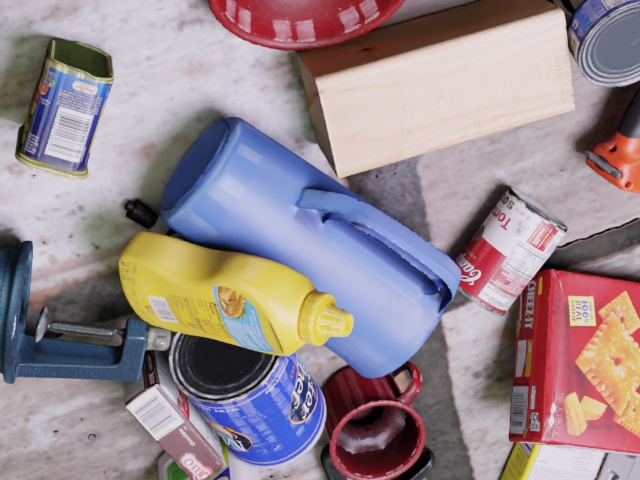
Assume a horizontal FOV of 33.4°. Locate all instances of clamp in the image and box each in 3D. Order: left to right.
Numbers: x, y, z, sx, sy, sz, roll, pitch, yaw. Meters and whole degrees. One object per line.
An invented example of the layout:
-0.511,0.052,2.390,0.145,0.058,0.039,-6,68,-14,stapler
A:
0.054,0.279,1.108,0.120,0.039,0.171,1,119,-7,clamp

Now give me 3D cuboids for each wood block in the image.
0.095,-0.133,0.892,0.206,0.091,0.090,-16,116,-5,wood block

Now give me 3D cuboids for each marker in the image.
-0.123,0.002,0.948,0.121,0.020,0.020,37,102,-25,marker

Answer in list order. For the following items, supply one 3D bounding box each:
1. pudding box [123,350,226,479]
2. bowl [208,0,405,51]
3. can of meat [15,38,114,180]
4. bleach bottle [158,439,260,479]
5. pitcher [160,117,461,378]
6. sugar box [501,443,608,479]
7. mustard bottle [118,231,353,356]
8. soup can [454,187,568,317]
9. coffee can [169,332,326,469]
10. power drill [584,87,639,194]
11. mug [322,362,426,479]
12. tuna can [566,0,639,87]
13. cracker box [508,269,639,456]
-0.135,0.156,0.978,0.039,0.090,0.113,-33,117,1,pudding box
-0.009,-0.216,0.825,0.162,0.055,0.162,-6,154,-3,bowl
-0.198,-0.105,0.835,0.057,0.102,0.084,16,108,-19,can of meat
-0.087,0.267,0.950,0.102,0.251,0.068,-28,118,1,bleach bottle
-0.006,0.001,0.907,0.242,0.145,0.149,36,107,-21,pitcher
0.260,0.205,1.115,0.093,0.048,0.176,12,108,-18,sugar box
-0.062,0.048,0.841,0.192,0.058,0.096,11,141,27,mustard bottle
0.173,0.011,0.991,0.068,0.068,0.102,29,105,-23,soup can
-0.061,0.129,0.948,0.103,0.103,0.140,-25,142,0,coffee can
0.332,-0.130,0.956,0.184,0.057,0.188,6,116,-33,power drill
0.054,0.164,1.028,0.093,0.081,0.117,33,104,-24,mug
0.242,-0.166,0.855,0.086,0.034,0.086,-9,140,-8,tuna can
0.296,0.125,1.031,0.213,0.072,0.164,9,79,-16,cracker box
